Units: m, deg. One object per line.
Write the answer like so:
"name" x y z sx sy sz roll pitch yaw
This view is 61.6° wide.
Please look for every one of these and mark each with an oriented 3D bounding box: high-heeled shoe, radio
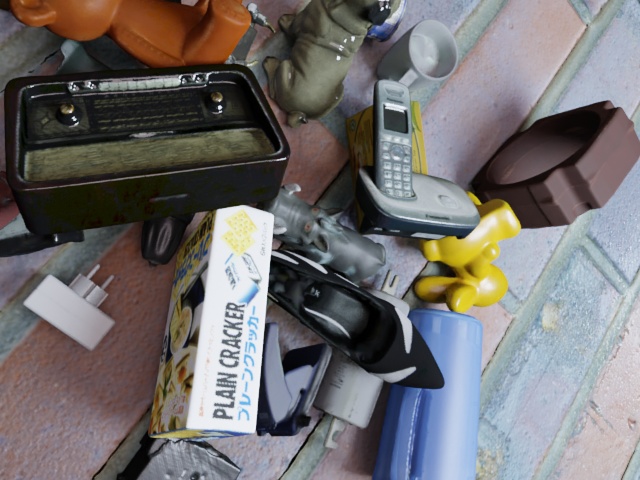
"high-heeled shoe" 0.028 0.086 0.613 0.086 0.249 0.145 -59 152 -6
"radio" -0.155 -0.090 0.493 0.230 0.073 0.131 -10 61 -22

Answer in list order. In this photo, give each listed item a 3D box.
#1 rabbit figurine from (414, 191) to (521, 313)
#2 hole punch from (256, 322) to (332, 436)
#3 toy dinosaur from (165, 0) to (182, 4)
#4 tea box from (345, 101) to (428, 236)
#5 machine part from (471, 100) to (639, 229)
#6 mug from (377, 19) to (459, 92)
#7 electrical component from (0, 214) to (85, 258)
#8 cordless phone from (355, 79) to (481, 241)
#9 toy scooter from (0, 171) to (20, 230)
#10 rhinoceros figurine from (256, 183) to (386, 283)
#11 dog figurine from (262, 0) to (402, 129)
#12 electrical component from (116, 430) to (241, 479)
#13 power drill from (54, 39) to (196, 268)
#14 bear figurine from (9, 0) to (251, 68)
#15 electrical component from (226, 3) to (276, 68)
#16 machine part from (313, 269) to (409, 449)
"rabbit figurine" 0.222 0.038 0.781 0.162 0.122 0.173 -46 124 -19
"hole punch" -0.060 0.160 0.621 0.092 0.142 0.116 34 58 -22
"toy dinosaur" -0.214 -0.386 0.550 0.131 0.192 0.404 -43 104 -21
"tea box" 0.093 -0.094 0.732 0.068 0.098 0.169 -6 90 -26
"machine part" 0.348 -0.106 0.801 0.201 0.201 0.087 -44 108 -23
"mug" 0.125 -0.239 0.754 0.080 0.107 0.109 36 76 -18
"electrical component" -0.310 -0.019 0.548 0.119 0.048 0.074 -15 90 13
"cordless phone" 0.115 -0.094 0.646 0.146 0.089 0.184 5 81 -22
"toy scooter" -0.338 -0.045 0.487 0.135 0.075 0.184 -26 60 -16
"rhinoceros figurine" -0.001 -0.002 0.671 0.190 0.112 0.073 31 75 -30
"dog figurine" 0.019 -0.234 0.654 0.121 0.191 0.172 3 86 -26
"electrical component" -0.156 0.280 0.601 0.134 0.058 0.115 39 72 -18
"power drill" -0.213 -0.111 0.591 0.207 0.086 0.232 28 73 -18
"bear figurine" -0.181 -0.236 0.527 0.196 0.132 0.120 24 40 -26
"electrical component" -0.107 -0.255 0.673 0.078 0.045 0.102 34 72 -22
"machine part" 0.055 0.151 0.705 0.079 0.079 0.243 30 74 -22
